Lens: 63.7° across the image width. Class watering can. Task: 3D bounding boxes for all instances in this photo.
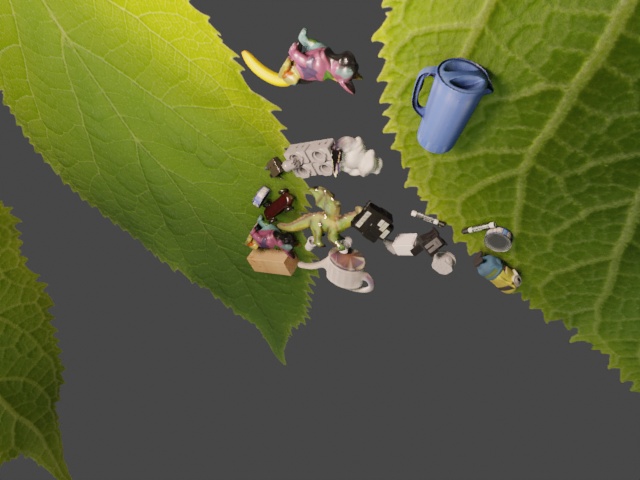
[{"bbox_3d":[0.064,0.113,2.107,0.349,0.106,0.219,20,142,14],"label":"watering can"}]

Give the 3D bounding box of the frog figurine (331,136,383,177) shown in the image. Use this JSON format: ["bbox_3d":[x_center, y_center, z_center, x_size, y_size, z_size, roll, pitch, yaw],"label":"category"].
[{"bbox_3d":[0.121,-0.266,1.647,0.160,0.125,0.134,-5,124,-14],"label":"frog figurine"}]

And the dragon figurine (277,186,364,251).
[{"bbox_3d":[0.006,-0.098,1.938,0.411,0.124,0.237,13,122,21],"label":"dragon figurine"}]
